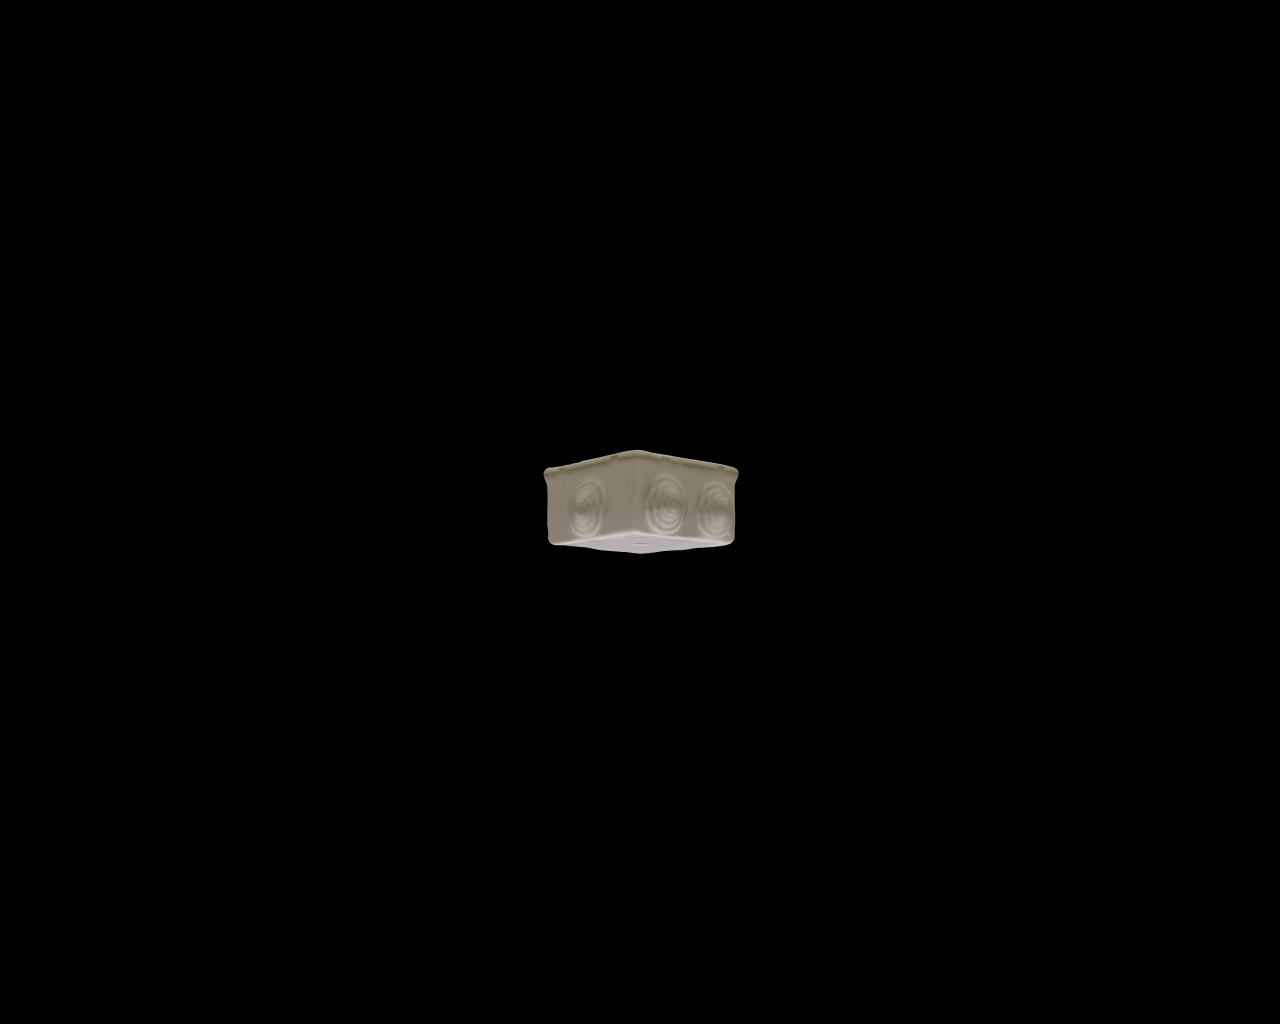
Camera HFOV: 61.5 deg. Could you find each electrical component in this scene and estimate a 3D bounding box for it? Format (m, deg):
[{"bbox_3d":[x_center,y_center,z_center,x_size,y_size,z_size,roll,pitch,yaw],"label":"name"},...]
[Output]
[{"bbox_3d":[0.001,-0.003,0.650,0.100,0.048,0.099,8,-11,-43],"label":"electrical component"}]
